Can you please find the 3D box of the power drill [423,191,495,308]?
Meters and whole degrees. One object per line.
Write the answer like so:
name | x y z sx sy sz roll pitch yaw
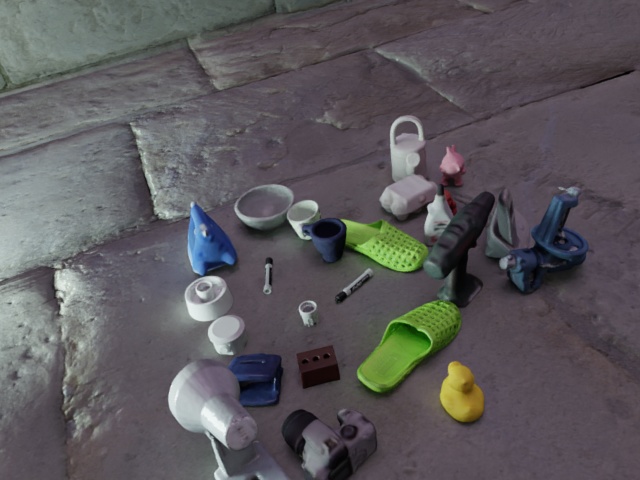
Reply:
power drill | 0.303 0.032 1.225 0.075 0.209 0.230 23 49 35

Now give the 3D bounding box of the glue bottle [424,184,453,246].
glue bottle | 0.288 -0.062 1.371 0.078 0.173 0.037 -7 39 4

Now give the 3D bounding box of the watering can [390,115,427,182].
watering can | 0.250 -0.254 1.600 0.101 0.194 0.172 -22 40 -14

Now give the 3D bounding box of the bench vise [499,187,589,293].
bench vise | 0.486 0.003 1.209 0.208 0.220 0.121 -32 44 -25

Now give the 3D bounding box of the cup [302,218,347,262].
cup | 0.013 0.005 1.414 0.117 0.095 0.092 9 43 23

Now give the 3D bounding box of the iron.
iron | -0.303 -0.027 1.488 0.119 0.142 0.257 -21 40 -12

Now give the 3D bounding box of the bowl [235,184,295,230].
bowl | -0.145 -0.078 1.568 0.167 0.075 0.167 -6 39 5

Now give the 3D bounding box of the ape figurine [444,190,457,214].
ape figurine | 0.315 -0.085 1.459 0.078 0.092 0.076 -26 41 -18

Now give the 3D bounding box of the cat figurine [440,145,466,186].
cat figurine | 0.367 -0.213 1.584 0.067 0.118 0.128 2 40 16

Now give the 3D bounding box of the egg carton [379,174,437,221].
egg carton | 0.241 -0.116 1.532 0.150 0.069 0.107 -28 42 -21

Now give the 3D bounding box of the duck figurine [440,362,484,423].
duck figurine | 0.258 0.270 1.040 0.077 0.086 0.104 -12 39 -2

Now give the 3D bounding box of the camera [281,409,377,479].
camera | 0.007 0.342 0.996 0.143 0.101 0.136 -34 44 -27

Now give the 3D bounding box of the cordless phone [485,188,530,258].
cordless phone | 0.437 -0.056 1.322 0.094 0.185 0.148 6 42 20

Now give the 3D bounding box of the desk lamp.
desk lamp | -0.148 0.326 0.960 0.118 0.214 0.202 -32 44 -25

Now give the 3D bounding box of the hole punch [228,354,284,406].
hole punch | -0.132 0.263 1.132 0.108 0.091 0.101 -4 39 8
